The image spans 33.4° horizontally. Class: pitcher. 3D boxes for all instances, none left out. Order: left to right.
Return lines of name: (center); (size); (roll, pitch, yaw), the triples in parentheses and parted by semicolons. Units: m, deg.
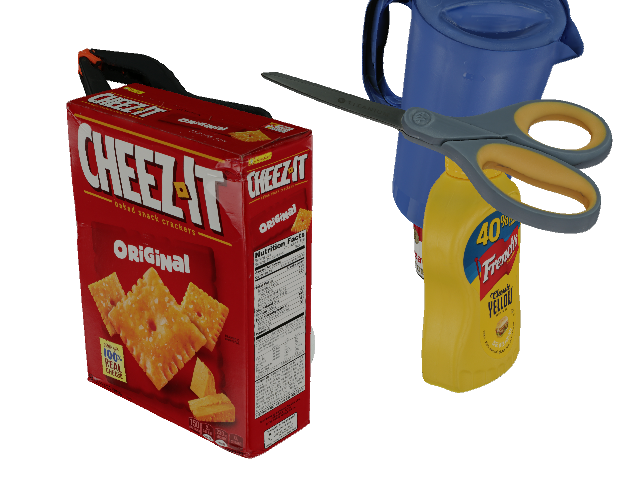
pitcher: (0.123, -0.125, 0.968); (0.144, 0.149, 0.243); (-14, -39, -18)

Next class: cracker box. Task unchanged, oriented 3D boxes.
cracker box: (-0.088, 0.018, 0.711); (0.164, 0.214, 0.071); (19, 30, 35)

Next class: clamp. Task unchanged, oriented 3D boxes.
clamp: (-0.126, -0.110, 0.898); (0.120, 0.171, 0.039); (-41, -10, -35)

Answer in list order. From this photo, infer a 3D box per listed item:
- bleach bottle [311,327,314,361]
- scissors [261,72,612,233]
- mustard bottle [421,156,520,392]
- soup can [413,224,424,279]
bleach bottle: (-0.098, 0.039, 1.050); (0.102, 0.068, 0.251); (-16, 40, -19)
scissors: (0.073, -0.070, 0.591); (0.202, 0.016, 0.096); (34, 57, 23)
mustard bottle: (0.112, 0.009, 0.783); (0.058, 0.192, 0.096); (15, 28, 39)
soup can: (0.135, -0.012, 1.155); (0.068, 0.102, 0.068); (-4, 33, 2)
